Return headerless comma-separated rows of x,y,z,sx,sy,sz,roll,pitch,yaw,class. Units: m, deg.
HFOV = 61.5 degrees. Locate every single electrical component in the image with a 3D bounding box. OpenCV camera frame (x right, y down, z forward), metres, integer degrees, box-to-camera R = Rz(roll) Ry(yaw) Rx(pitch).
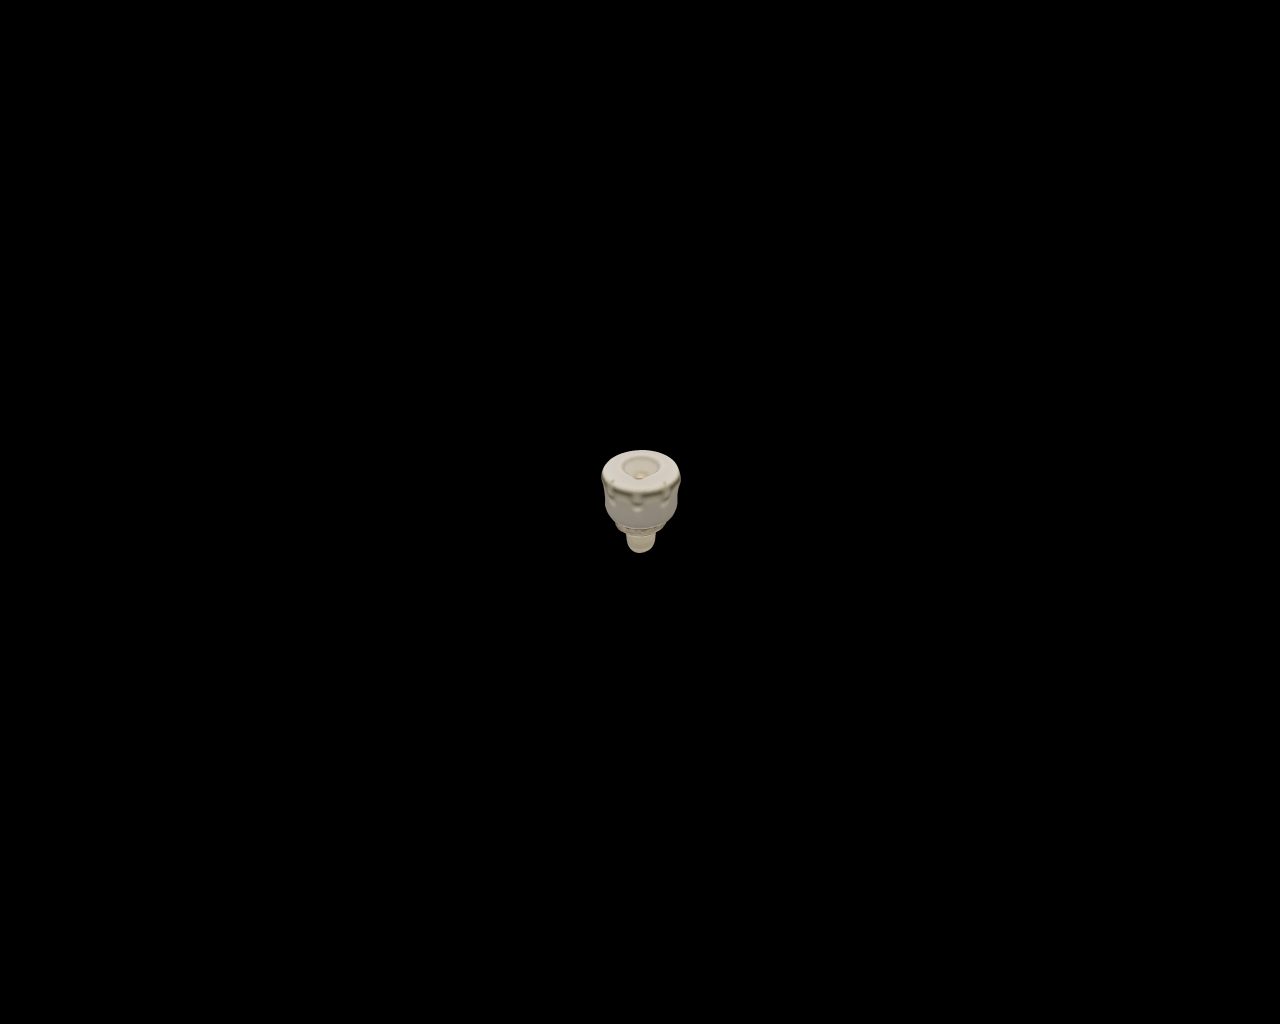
0.001,-0.003,0.650,0.048,0.062,0.048,0,34,0,electrical component
